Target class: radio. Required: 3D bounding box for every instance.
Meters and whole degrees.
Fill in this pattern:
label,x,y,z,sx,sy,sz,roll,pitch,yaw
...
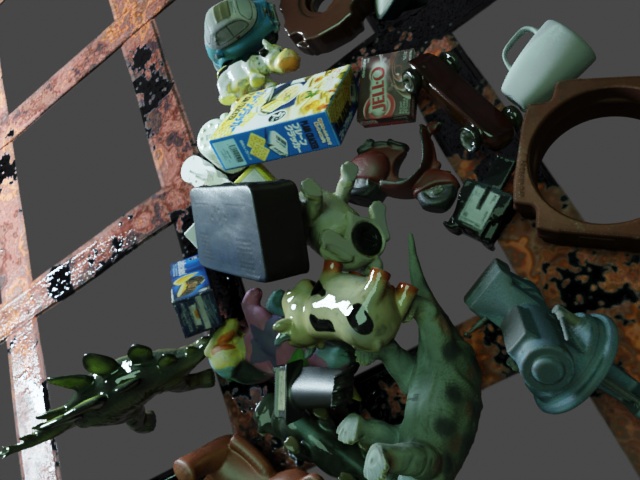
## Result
label,x,y,z,sx,sy,sz,roll,pitch,yaw
radio,-0.110,-0.018,0.776,0.230,0.073,0.131,5,105,55

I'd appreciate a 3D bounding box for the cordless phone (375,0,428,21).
label,x,y,z,sx,sy,sz,roll,pitch,yaw
cordless phone,0.103,-0.451,0.835,0.089,0.184,0.146,-7,73,22

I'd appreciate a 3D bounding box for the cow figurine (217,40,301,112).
label,x,y,z,sx,sy,sz,roll,pitch,yaw
cow figurine,-0.113,-0.309,0.979,0.167,0.068,0.098,-27,63,20

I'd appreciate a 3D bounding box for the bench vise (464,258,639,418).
label,x,y,z,sx,sy,sz,roll,pitch,yaw
bench vise,0.280,0.126,0.604,0.241,0.223,0.129,33,99,1

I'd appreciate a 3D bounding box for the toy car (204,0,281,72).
label,x,y,z,sx,sy,sz,roll,pitch,yaw
toy car,-0.160,-0.395,1.009,0.162,0.103,0.109,-22,68,24

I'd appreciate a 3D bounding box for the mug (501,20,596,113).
label,x,y,z,sx,sy,sz,roll,pitch,yaw
mug,0.293,-0.235,0.731,0.110,0.080,0.107,46,107,22

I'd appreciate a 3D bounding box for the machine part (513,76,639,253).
label,x,y,z,sx,sy,sz,roll,pitch,yaw
machine part,0.351,-0.090,0.656,0.201,0.087,0.201,6,80,30

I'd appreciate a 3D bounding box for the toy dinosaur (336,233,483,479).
label,x,y,z,sx,sy,sz,roll,pitch,yaw
toy dinosaur,0.139,0.201,0.665,0.131,0.192,0.405,-17,48,58

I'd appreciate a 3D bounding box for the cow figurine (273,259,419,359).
label,x,y,z,sx,sy,sz,roll,pitch,yaw
cow figurine,0.018,0.093,0.674,0.195,0.085,0.127,5,68,53

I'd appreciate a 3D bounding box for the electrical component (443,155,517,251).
label,x,y,z,sx,sy,sz,roll,pitch,yaw
electrical component,0.228,-0.053,0.733,0.075,0.047,0.119,25,88,31

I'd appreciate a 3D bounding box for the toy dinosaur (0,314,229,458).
label,x,y,z,sx,sy,sz,roll,pitch,yaw
toy dinosaur,-0.337,0.249,0.867,0.471,0.198,0.105,-36,59,13

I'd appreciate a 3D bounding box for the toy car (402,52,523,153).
label,x,y,z,sx,sy,sz,roll,pitch,yaw
toy car,0.200,-0.200,0.777,0.089,0.053,0.202,-30,61,-14

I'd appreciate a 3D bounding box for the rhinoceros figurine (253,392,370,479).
label,x,y,z,sx,sy,sz,roll,pitch,yaw
rhinoceros figurine,-0.006,0.271,0.739,0.190,0.112,0.073,26,69,19

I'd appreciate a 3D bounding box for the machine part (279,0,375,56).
label,x,y,z,sx,sy,sz,roll,pitch,yaw
machine part,0.009,-0.418,0.950,0.180,0.056,0.179,-8,74,27

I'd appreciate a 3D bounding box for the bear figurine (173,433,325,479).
label,x,y,z,sx,sy,sz,roll,pitch,yaw
bear figurine,-0.092,0.358,0.750,0.196,0.132,0.120,19,119,35

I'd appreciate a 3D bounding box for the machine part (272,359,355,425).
label,x,y,z,sx,sy,sz,roll,pitch,yaw
machine part,-0.013,0.188,0.675,0.139,0.039,0.084,-21,58,44

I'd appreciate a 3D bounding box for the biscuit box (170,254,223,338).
label,x,y,z,sx,sy,sz,roll,pitch,yaw
biscuit box,-0.199,0.081,0.848,0.059,0.062,0.203,-19,19,-12

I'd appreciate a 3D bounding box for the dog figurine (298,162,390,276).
label,x,y,z,sx,sy,sz,roll,pitch,yaw
dog figurine,0.000,-0.005,0.793,0.190,0.121,0.172,-35,73,56

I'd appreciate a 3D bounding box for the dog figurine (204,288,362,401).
label,x,y,z,sx,sy,sz,roll,pitch,yaw
dog figurine,-0.043,0.177,0.784,0.219,0.108,0.191,40,96,28

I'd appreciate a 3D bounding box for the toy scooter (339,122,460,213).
label,x,y,z,sx,sy,sz,roll,pitch,yaw
toy scooter,0.120,-0.113,0.794,0.184,0.075,0.135,7,79,27
